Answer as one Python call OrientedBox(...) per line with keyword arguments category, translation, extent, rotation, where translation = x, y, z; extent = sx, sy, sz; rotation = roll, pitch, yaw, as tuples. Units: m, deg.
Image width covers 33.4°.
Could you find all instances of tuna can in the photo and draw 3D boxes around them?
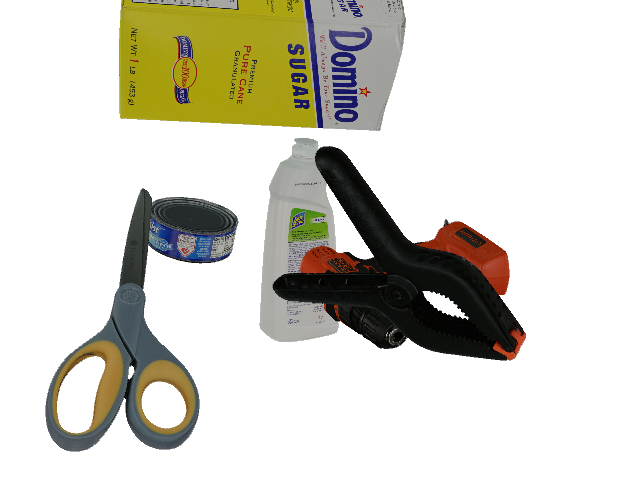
OrientedBox(category="tuna can", translation=(-0.124, -0.010, 1.023), extent=(0.086, 0.034, 0.086), rotation=(11, 22, -4))

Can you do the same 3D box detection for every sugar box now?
OrientedBox(category="sugar box", translation=(-0.040, -0.119, 0.687), extent=(0.176, 0.048, 0.093), rotation=(3, -41, -8))

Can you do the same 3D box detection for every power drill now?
OrientedBox(category="power drill", translation=(0.093, 0.041, 1.078), extent=(0.187, 0.057, 0.185), rotation=(-12, 28, -22))

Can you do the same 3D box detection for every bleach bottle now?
OrientedBox(category="bleach bottle", translation=(-0.020, -0.003, 1.326), extent=(0.102, 0.251, 0.068), rotation=(-8, 22, -32))

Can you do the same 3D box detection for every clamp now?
OrientedBox(category="clamp", translation=(0.063, 0.024, 0.824), extent=(0.210, 0.165, 0.036), rotation=(25, 46, 15))

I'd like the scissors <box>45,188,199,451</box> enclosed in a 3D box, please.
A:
OrientedBox(category="scissors", translation=(-0.103, 0.050, 0.662), extent=(0.096, 0.201, 0.016), rotation=(20, -43, 0))
